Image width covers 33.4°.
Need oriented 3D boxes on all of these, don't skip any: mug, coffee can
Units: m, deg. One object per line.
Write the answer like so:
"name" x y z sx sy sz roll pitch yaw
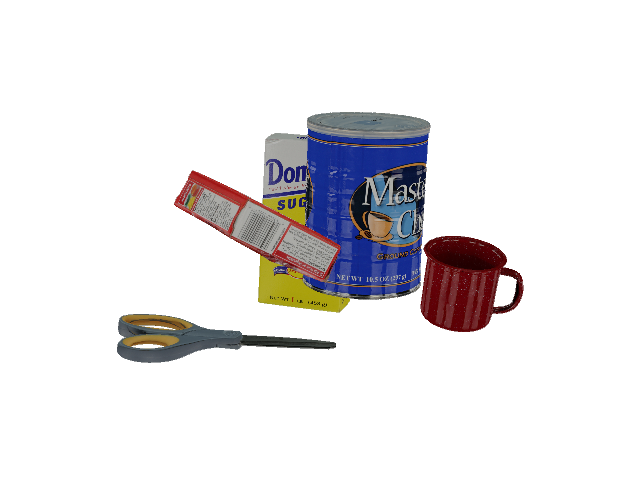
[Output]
"mug" 0.170 0.052 1.205 0.117 0.081 0.093 7 24 4
"coffee can" 0.037 -0.032 0.902 0.103 0.140 0.103 2 15 -1

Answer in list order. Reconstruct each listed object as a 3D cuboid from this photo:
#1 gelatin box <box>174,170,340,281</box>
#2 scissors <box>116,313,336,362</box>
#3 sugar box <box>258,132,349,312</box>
"gelatin box" -0.041 -0.009 0.701 0.089 0.030 0.073 27 0 -40
"scissors" -0.094 0.095 0.961 0.202 0.016 0.096 8 18 13
"sugar box" -0.013 -0.019 1.103 0.093 0.176 0.048 6 15 13
